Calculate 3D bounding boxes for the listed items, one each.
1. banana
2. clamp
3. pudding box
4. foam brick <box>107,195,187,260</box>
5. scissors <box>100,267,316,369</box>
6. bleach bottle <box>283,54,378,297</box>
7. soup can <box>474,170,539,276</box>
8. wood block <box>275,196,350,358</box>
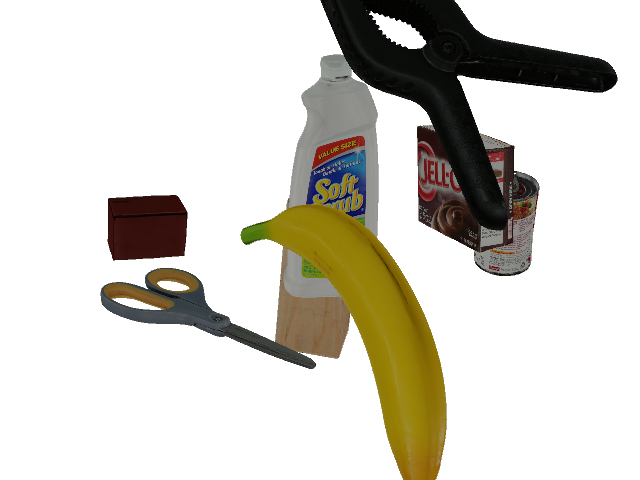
[{"bbox_3d":[0.026,0.043,0.610,0.037,0.198,0.070,2,-46,-46],"label":"banana"},{"bbox_3d":[0.080,-0.110,0.712,0.210,0.164,0.036,32,-30,4],"label":"clamp"},{"bbox_3d":[0.124,-0.049,0.924,0.039,0.090,0.114,-11,19,-22],"label":"pudding box"},{"bbox_3d":[-0.184,-0.015,1.129,0.078,0.051,0.053,-3,24,-16],"label":"foam brick"},{"bbox_3d":[-0.085,0.060,0.891,0.202,0.016,0.096,13,25,15],"label":"scissors"},{"bbox_3d":[0.009,-0.066,1.105,0.102,0.251,0.068,-2,25,-1],"label":"bleach bottle"},{"bbox_3d":[0.210,-0.020,1.210,0.068,0.102,0.068,-1,33,1],"label":"soup can"},{"bbox_3d":[-0.002,0.038,1.403,0.090,0.206,0.090,9,23,7],"label":"wood block"}]
